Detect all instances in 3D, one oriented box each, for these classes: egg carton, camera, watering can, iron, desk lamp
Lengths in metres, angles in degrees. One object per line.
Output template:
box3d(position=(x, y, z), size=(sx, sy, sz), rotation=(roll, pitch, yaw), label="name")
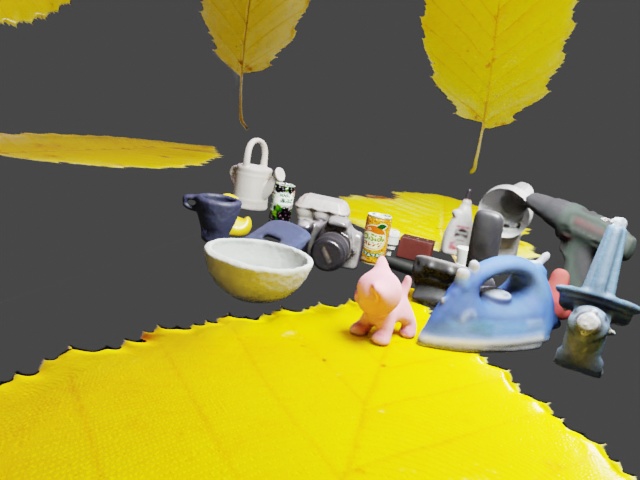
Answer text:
box3d(position=(0.008, -0.083, 1.575), size=(0.150, 0.069, 0.107), rotation=(11, 13, 4), label="egg carton")
box3d(position=(0.010, 0.004, 1.116), size=(0.143, 0.101, 0.137), rotation=(12, 13, 8), label="camera")
box3d(position=(-0.175, -0.183, 1.580), size=(0.172, 0.194, 0.101), rotation=(12, 13, 9), label="watering can")
box3d(position=(0.258, 0.085, 0.865), size=(0.259, 0.141, 0.118), rotation=(2, 15, -35), label="iron")
box3d(position=(0.454, -0.034, 1.383), size=(0.117, 0.213, 0.204), rotation=(17, 14, 28), label="desk lamp")

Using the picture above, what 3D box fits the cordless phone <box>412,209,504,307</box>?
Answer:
box3d(position=(0.241, 0.029, 0.996), size=(0.147, 0.185, 0.094), rotation=(16, 14, 26), label="cordless phone")

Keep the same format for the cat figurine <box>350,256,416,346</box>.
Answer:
box3d(position=(0.092, 0.081, 0.802), size=(0.067, 0.118, 0.128), rotation=(20, 16, 36), label="cat figurine")

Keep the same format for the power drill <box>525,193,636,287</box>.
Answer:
box3d(position=(0.505, 0.027, 1.168), size=(0.228, 0.208, 0.076), rotation=(20, 16, 39), label="power drill")

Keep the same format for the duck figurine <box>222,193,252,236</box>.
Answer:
box3d(position=(-0.199, -0.058, 1.257), size=(0.104, 0.086, 0.077), rotation=(11, 13, 5), label="duck figurine")

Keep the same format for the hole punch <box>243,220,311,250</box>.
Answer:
box3d(position=(-0.082, 0.016, 1.010), size=(0.108, 0.091, 0.101), rotation=(19, 15, 35), label="hole punch")

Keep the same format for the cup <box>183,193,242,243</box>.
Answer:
box3d(position=(-0.221, -0.042, 1.147), size=(0.118, 0.095, 0.091), rotation=(10, 13, -3), label="cup")

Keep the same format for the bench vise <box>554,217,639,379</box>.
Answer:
box3d(position=(0.417, 0.080, 0.834), size=(0.121, 0.220, 0.208), rotation=(12, 13, 9), label="bench vise")

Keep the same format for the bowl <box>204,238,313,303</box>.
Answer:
box3d(position=(-0.097, 0.052, 0.874), size=(0.167, 0.075, 0.167), rotation=(10, 13, -2), label="bowl")

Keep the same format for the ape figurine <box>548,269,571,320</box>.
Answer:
box3d(position=(0.442, 0.098, 1.067), size=(0.076, 0.092, 0.077), rotation=(-3, 18, -45), label="ape figurine")

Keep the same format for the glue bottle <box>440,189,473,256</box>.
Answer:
box3d(position=(0.361, -0.046, 1.455), size=(0.078, 0.173, 0.037), rotation=(8, 13, -11), label="glue bottle")
